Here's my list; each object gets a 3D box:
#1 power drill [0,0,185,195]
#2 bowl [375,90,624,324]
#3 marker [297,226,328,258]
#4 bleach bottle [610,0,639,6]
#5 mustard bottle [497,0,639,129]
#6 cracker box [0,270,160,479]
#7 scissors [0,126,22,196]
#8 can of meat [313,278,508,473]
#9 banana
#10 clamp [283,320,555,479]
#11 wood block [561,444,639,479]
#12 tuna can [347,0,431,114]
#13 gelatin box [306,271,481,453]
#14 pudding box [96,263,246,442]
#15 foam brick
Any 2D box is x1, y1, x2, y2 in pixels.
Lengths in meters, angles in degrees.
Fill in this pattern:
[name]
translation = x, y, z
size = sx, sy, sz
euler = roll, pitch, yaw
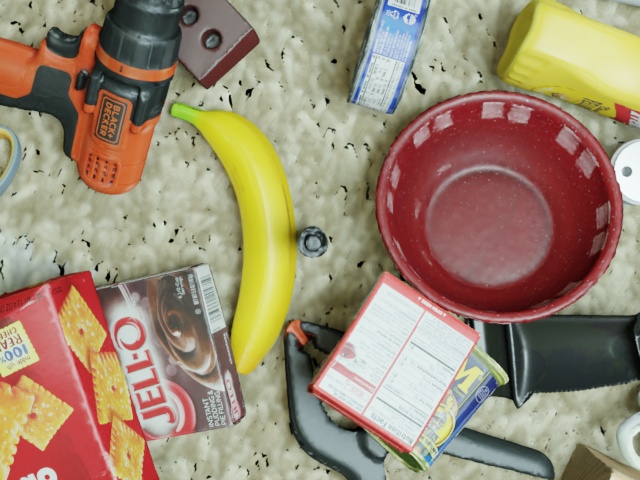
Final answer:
[power drill]
translation = -0.183, -0.135, 0.695
size = 0.187, 0.057, 0.185
euler = 24, 124, 4
[bowl]
translation = 0.117, -0.017, 0.720
size = 0.162, 0.055, 0.162
euler = -1, 73, 2
[marker]
translation = -0.005, 0.001, 0.700
size = 0.020, 0.121, 0.020
euler = 0, 91, 0
[bleach bottle]
translation = 0.154, -0.227, 0.724
size = 0.251, 0.068, 0.102
euler = 14, 91, 2
[mustard bottle]
translation = 0.218, -0.101, 0.709
size = 0.191, 0.096, 0.058
euler = 21, 89, -1
[cracker box]
translation = -0.203, 0.146, 0.711
size = 0.164, 0.072, 0.214
euler = -17, 91, 16
[scissors]
translation = -0.287, -0.010, 0.722
size = 0.096, 0.016, 0.201
euler = 35, 70, 10
[can of meat]
translation = 0.058, 0.091, 0.707
size = 0.102, 0.057, 0.084
euler = 42, 76, 2
[banana]
translation = -0.049, -0.007, 0.745
size = 0.070, 0.037, 0.198
euler = -13, 89, 24
[clamp]
translation = 0.053, 0.135, 0.745
size = 0.164, 0.036, 0.210
euler = -32, 87, -9
[wood block]
translation = 0.258, 0.229, 0.721
size = 0.206, 0.091, 0.090
euler = 26, 91, 0
[tuna can]
translation = 0.046, -0.129, 0.714
size = 0.033, 0.086, 0.086
euler = 17, 91, -3
[gelatin box]
translation = 0.046, 0.076, 0.663
size = 0.073, 0.030, 0.089
euler = 33, 78, -1
[pudding box]
translation = -0.108, 0.079, 0.734
size = 0.090, 0.039, 0.113
euler = -13, 90, 15
[foam brick]
translation = -0.087, -0.150, 0.731
size = 0.053, 0.051, 0.078
euler = -44, 91, 1
